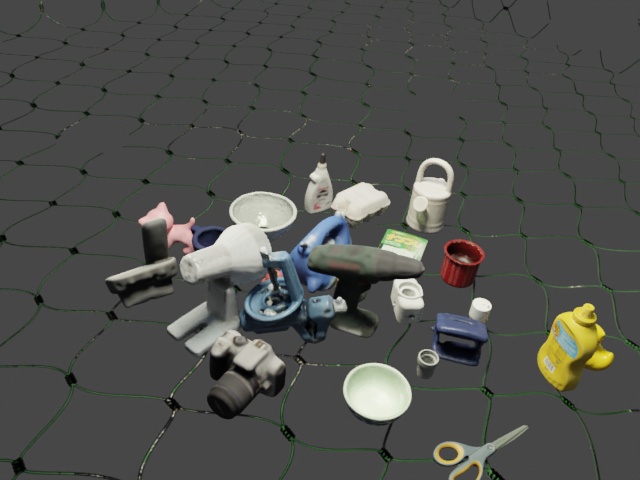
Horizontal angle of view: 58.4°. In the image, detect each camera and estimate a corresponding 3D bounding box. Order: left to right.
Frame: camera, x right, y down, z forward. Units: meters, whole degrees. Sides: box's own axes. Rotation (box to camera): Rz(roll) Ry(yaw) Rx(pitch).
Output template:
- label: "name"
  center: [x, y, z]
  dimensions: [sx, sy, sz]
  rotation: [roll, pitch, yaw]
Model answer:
- label: "camera"
  center: [-0.151, 0.241, 1.032]
  dimensions: [0.142, 0.101, 0.137]
  rotation: [24, 41, 22]

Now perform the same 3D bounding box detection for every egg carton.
- label: "egg carton"
  center: [0.107, -0.094, 1.519]
  dimensions: [0.151, 0.069, 0.107]
  rotation: [-28, 49, -36]

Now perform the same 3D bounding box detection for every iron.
- label: "iron"
  center: [0.012, 0.005, 1.322]
  dimensions: [0.118, 0.141, 0.259]
  rotation: [22, 41, 20]

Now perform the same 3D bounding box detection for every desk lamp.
- label: "desk lamp"
  center: [-0.197, 0.088, 1.129]
  dimensions: [0.117, 0.214, 0.204]
  rotation: [30, 44, 28]

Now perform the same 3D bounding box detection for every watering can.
- label: "watering can"
  center: [0.287, -0.116, 1.469]
  dimensions: [0.101, 0.194, 0.173]
  rotation: [8, 38, 3]

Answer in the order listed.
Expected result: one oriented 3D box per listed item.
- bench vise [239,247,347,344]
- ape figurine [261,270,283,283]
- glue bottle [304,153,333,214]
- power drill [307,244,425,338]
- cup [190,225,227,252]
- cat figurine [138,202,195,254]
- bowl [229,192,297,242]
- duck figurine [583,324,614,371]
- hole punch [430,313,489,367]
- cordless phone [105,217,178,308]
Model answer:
- label: "bench vise"
  center: [-0.054, 0.099, 1.130]
  dimensions: [0.208, 0.220, 0.121]
  rotation: [-7, 40, -15]
- label: "ape figurine"
  center: [-0.097, 0.102, 1.224]
  dimensions: [0.076, 0.092, 0.078]
  rotation: [4, 38, -2]
- label: "glue bottle"
  center: [0.001, -0.151, 1.492]
  dimensions: [0.078, 0.173, 0.037]
  rotation: [-21, 45, -30]
- label: "power drill"
  center: [0.084, 0.096, 1.160]
  dimensions: [0.229, 0.208, 0.076]
  rotation: [15, 39, 12]
- label: "cup"
  center: [-0.251, 0.024, 1.301]
  dimensions: [0.117, 0.095, 0.092]
  rotation: [30, 44, 28]
- label: "cat figurine"
  center: [-0.352, -0.032, 1.340]
  dimensions: [0.128, 0.118, 0.067]
  rotation: [2, 38, -5]
- label: "bowl"
  center: [-0.141, -0.046, 1.420]
  dimensions: [0.167, 0.075, 0.167]
  rotation: [4, 38, -3]
- label: "duck figurine"
  center: [0.555, 0.212, 1.175]
  dimensions: [0.104, 0.086, 0.078]
  rotation: [31, 44, 29]
- label: "hole punch"
  center: [0.283, 0.187, 1.166]
  dimensions: [0.108, 0.091, 0.101]
  rotation: [12, 38, 8]
- label: "cordless phone"
  center: [-0.376, 0.037, 1.194]
  dimensions: [0.148, 0.185, 0.093]
  rotation: [-22, 46, -31]
